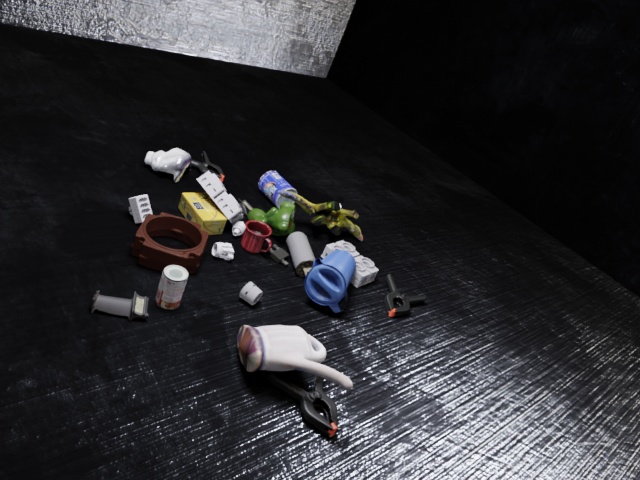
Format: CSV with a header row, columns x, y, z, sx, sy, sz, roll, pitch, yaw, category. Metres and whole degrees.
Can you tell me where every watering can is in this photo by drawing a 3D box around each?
x,y,z,sx,sy,sz,roll,pitch,yaw,category
-0.078,0.286,1.289,0.224,0.103,0.350,4,11,-27,watering can

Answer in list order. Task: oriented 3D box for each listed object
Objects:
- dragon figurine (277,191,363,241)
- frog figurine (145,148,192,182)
x,y,z,sx,sy,sz,roll,pitch,yaw,category
0.006,-0.103,2.044,0.409,0.123,0.243,28,-4,-10,dragon figurine
-0.576,-0.305,1.959,0.159,0.120,0.140,34,47,-5,frog figurine
